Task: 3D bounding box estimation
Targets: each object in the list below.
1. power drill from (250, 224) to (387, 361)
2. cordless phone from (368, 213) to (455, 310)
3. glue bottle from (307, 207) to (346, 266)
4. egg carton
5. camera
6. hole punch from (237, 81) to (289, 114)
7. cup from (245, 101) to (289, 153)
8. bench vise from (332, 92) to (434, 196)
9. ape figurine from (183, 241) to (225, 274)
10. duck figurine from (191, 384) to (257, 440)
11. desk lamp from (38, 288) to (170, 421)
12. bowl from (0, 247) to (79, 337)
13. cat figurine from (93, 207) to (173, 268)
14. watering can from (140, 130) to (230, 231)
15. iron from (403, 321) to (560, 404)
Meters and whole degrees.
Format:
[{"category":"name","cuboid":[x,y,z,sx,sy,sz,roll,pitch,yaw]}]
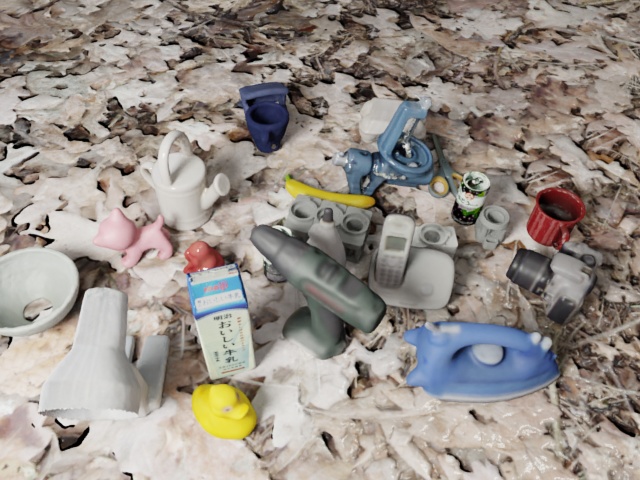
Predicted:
[{"category":"power drill","cuboid":[-0.010,0.092,0.889,0.229,0.208,0.076,27,54,17]},{"category":"cordless phone","cuboid":[0.159,0.033,0.962,0.147,0.185,0.094,5,51,1]},{"category":"glue bottle","cuboid":[0.009,0.004,0.985,0.078,0.173,0.037,20,53,13]},{"category":"egg carton","cuboid":[0.161,-0.261,1.276,0.150,0.069,0.107,6,51,2]},{"category":"camera","cuboid":[0.414,0.052,1.016,0.136,0.101,0.143,28,55,18]},{"category":"hole punch","cuboid":[-0.130,-0.326,1.298,0.109,0.091,0.101,-13,53,-13]},{"category":"cup","cuboid":[-0.111,-0.223,1.212,0.091,0.095,0.117,1,51,-2]},{"category":"bench vise","cuboid":[0.136,-0.174,1.106,0.208,0.220,0.121,-20,55,-18]},{"category":"ape figurine","cuboid":[-0.206,0.034,0.999,0.076,0.092,0.077,-6,52,-8]},{"category":"duck figurine","cuboid":[-0.143,0.240,0.840,0.104,0.086,0.078,25,54,17]},{"category":"desk lamp","cuboid":[-0.293,0.177,0.799,0.118,0.214,0.203,0,51,-3]},{"category":"bowl","cuboid":[-0.475,0.097,0.944,0.167,0.075,0.167,2,51,-2]},{"category":"cat figurine","cuboid":[-0.332,-0.012,1.012,0.128,0.118,0.067,-16,53,-16]},{"category":"watering can","cuboid":[-0.249,-0.116,1.052,0.173,0.194,0.101,0,51,-3]},{"category":"iron","cuboid":[0.265,0.171,0.885,0.258,0.141,0.118,3,51,-1]}]
